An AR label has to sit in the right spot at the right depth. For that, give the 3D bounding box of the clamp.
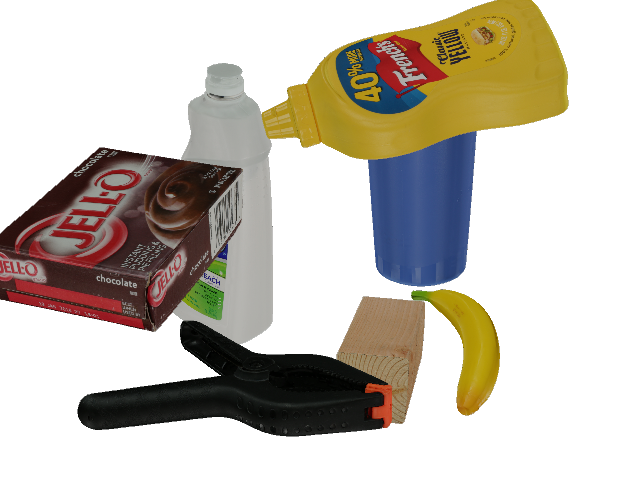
[{"bbox_3d":[-0.048,0.102,0.778,0.210,0.036,0.164,3,19,13],"label":"clamp"}]

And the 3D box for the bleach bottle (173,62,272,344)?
[{"bbox_3d":[-0.087,-0.034,0.920,0.103,0.251,0.067,29,42,34],"label":"bleach bottle"}]

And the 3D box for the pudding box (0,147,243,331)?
[{"bbox_3d":[-0.101,-0.004,0.552,0.090,0.039,0.113,10,32,17],"label":"pudding box"}]

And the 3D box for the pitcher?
[{"bbox_3d":[0.123,-0.079,1.241,0.149,0.243,0.145,-5,22,-7],"label":"pitcher"}]

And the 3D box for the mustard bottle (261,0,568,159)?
[{"bbox_3d":[0.056,-0.099,0.694,0.191,0.096,0.058,-15,-41,2],"label":"mustard bottle"}]

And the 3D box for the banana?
[{"bbox_3d":[0.153,0.108,1.118,0.069,0.037,0.198,-25,33,4],"label":"banana"}]

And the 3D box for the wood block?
[{"bbox_3d":[0.082,0.152,1.403,0.091,0.090,0.206,5,18,10],"label":"wood block"}]
